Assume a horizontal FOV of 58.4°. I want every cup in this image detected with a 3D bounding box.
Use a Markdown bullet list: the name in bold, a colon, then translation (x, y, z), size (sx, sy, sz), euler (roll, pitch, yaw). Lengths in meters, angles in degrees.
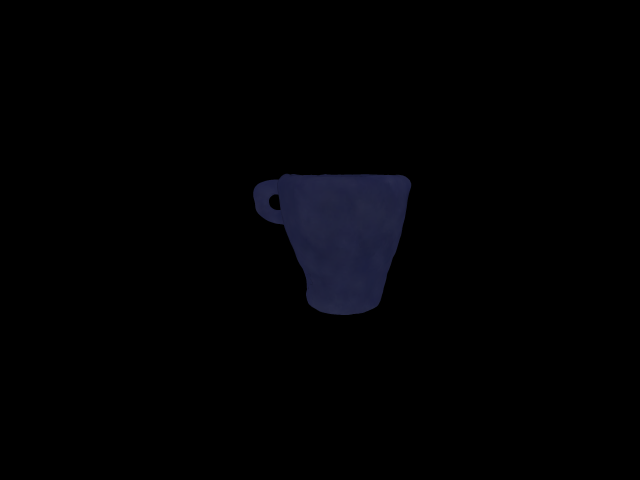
- **cup**: translation (0.004, 0.001, 0.400), size (0.117, 0.095, 0.092), euler (3, 7, 26)
